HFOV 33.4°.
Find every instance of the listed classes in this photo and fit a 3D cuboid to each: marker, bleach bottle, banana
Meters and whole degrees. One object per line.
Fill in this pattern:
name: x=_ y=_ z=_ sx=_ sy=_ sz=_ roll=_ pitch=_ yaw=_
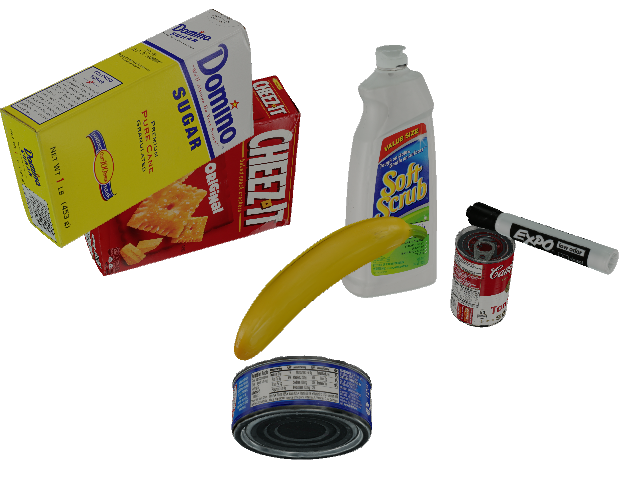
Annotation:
marker: x=0.160 y=-0.004 z=0.783 sx=0.121 sy=0.020 sz=0.020 roll=23 pitch=14 yaw=35
bleach bottle: x=0.068 y=-0.072 z=1.091 sx=0.102 sy=0.251 sz=0.068 roll=-10 pitch=22 yaw=-16
banana: x=0.001 y=0.033 z=0.899 sx=0.198 sy=0.069 sz=0.037 roll=-33 pitch=43 yaw=1

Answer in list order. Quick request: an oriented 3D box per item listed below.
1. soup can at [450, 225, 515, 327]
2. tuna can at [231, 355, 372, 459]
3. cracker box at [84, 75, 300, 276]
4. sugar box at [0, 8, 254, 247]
soup can: x=0.186 y=0.042 z=1.236 sx=0.068 sy=0.102 sz=0.068 roll=0 pitch=38 yaw=0
tuna can: x=-0.011 y=0.103 z=0.644 sx=0.086 sy=0.034 sz=0.086 roll=0 pitch=-31 yaw=0
cracker box: x=-0.132 y=-0.062 z=1.072 sx=0.213 sy=0.072 sz=0.164 roll=-16 pitch=-38 yaw=-20
sugar box: x=-0.120 y=-0.078 z=0.711 sx=0.176 sy=0.093 sz=0.048 roll=-33 pitch=50 yaw=-32
